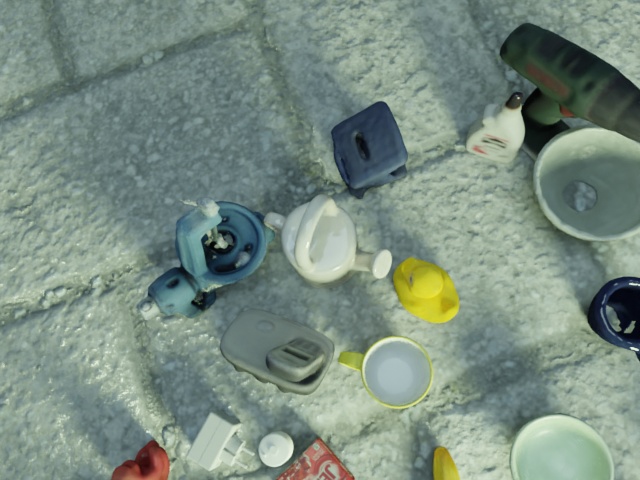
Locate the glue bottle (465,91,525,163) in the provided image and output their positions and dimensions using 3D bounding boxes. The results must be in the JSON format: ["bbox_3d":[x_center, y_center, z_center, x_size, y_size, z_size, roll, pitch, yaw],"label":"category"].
[{"bbox_3d":[0.247,-0.157,0.778,0.078,0.173,0.037,16,78,9],"label":"glue bottle"}]

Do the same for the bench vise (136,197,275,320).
[{"bbox_3d":[-0.152,0.030,0.746,0.121,0.220,0.207,29,81,12],"label":"bench vise"}]

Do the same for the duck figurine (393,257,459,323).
[{"bbox_3d":[0.146,0.064,0.779,0.077,0.086,0.104,-42,76,-5],"label":"duck figurine"}]

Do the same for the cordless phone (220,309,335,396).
[{"bbox_3d":[-0.062,0.139,0.729,0.147,0.185,0.094,18,79,10],"label":"cordless phone"}]

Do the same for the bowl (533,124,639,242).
[{"bbox_3d":[0.374,-0.071,0.796,0.167,0.075,0.167,-1,76,5],"label":"bowl"}]

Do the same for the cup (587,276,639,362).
[{"bbox_3d":[0.393,0.111,0.740,0.091,0.095,0.117,-18,75,1],"label":"cup"}]

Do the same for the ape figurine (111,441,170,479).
[{"bbox_3d":[-0.242,0.310,0.753,0.078,0.092,0.076,-16,75,2],"label":"ape figurine"}]

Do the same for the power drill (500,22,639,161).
[{"bbox_3d":[0.328,-0.174,0.756,0.075,0.208,0.229,-42,76,-5],"label":"power drill"}]

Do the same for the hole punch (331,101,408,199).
[{"bbox_3d":[0.070,-0.130,0.830,0.101,0.091,0.108,-19,75,1],"label":"hole punch"}]

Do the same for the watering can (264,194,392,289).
[{"bbox_3d":[0.008,0.001,0.751,0.172,0.194,0.101,1,76,6],"label":"watering can"}]
